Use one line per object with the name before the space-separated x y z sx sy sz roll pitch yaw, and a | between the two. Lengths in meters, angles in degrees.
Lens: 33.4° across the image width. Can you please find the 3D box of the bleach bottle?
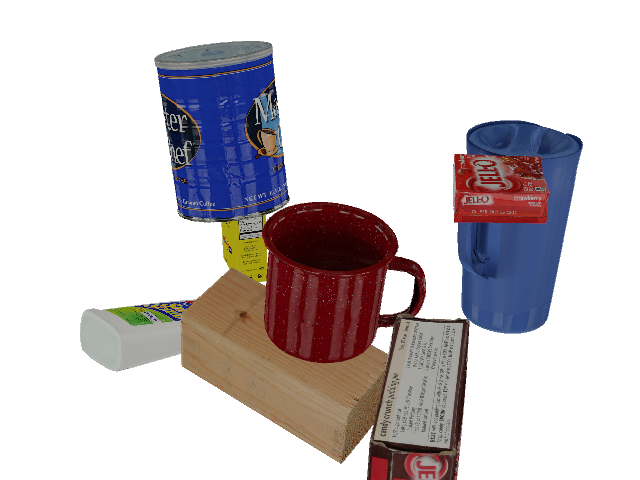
bleach bottle | -0.198 0.117 1.474 0.250 0.068 0.103 -10 24 -43

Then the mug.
mug | 0.015 0.032 0.745 0.117 0.081 0.093 5 32 -1

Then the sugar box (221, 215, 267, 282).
sugar box | -0.098 -0.042 1.324 0.048 0.176 0.093 -10 25 -14

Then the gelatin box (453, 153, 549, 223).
gelatin box | 0.145 -0.043 0.869 0.073 0.030 0.089 2 24 6

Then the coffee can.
coffee can | -0.085 -0.098 0.942 0.103 0.140 0.103 -6 18 2

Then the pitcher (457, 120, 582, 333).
pitcher | 0.225 -0.012 1.276 0.149 0.243 0.145 0 25 -3

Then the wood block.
wood block | -0.036 0.126 1.106 0.206 0.090 0.090 28 49 22

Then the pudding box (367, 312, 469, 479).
pudding box | 0.042 0.096 0.469 0.039 0.090 0.113 6 25 6
